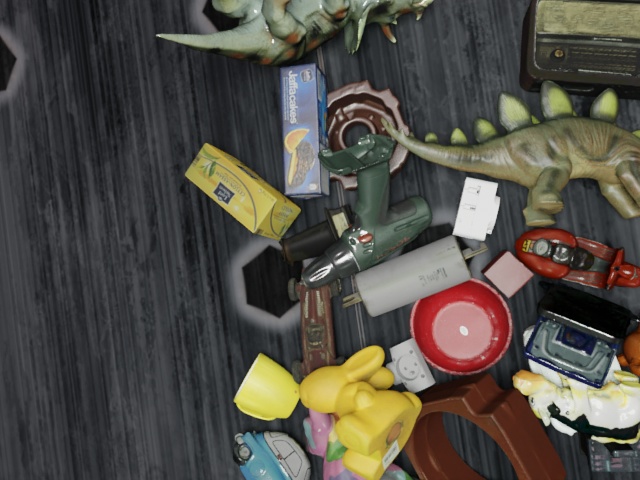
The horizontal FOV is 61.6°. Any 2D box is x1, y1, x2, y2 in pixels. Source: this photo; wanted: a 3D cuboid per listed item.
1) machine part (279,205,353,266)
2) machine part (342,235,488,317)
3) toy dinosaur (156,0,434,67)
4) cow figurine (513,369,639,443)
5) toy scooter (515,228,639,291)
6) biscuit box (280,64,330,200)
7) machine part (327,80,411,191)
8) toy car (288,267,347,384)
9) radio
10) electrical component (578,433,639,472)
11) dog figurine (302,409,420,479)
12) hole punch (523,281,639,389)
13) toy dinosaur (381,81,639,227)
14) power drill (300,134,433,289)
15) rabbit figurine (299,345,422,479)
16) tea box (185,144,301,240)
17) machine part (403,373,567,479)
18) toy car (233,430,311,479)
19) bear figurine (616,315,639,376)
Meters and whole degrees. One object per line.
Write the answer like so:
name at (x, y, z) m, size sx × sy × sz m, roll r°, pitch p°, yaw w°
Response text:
machine part at (-0.002, -0.003, 0.901) m, size 0.139 × 0.039 × 0.084 m, roll -25°, pitch 93°, yaw 9°
machine part at (0.146, 0.057, 0.844) m, size 0.243 × 0.079 × 0.079 m, roll -22°, pitch 85°, yaw 13°
toy dinosaur at (-0.035, -0.327, 0.802) m, size 0.405 × 0.192 × 0.131 m, roll -27°, pitch 59°, yaw -9°
cow figurine at (0.354, 0.228, 0.746) m, size 0.167 × 0.068 × 0.098 m, roll 2°, pitch 97°, yaw 13°
toy scooter at (0.378, 0.031, 0.770) m, size 0.184 × 0.135 × 0.075 m, roll 17°, pitch 94°, yaw 13°
biscuit box at (-0.023, -0.168, 0.842) m, size 0.063 × 0.059 × 0.202 m, roll -3°, pitch 88°, yaw 15°
machine part at (0.063, -0.167, 0.879) m, size 0.180 × 0.056 × 0.179 m, roll 0°, pitch 89°, yaw 13°
toy car at (-0.005, 0.142, 0.883) m, size 0.089 × 0.053 × 0.202 m, roll -6°, pitch 81°, yaw 14°
radio at (0.419, -0.284, 0.796) m, size 0.230 × 0.073 × 0.131 m, roll 8°, pitch 91°, yaw 12°
electrical component at (0.421, 0.301, 0.766) m, size 0.075 × 0.119 × 0.047 m, roll -6°, pitch 88°, yaw 9°
dog figurine at (0.060, 0.337, 0.833) m, size 0.191 × 0.108 × 0.219 m, roll -28°, pitch 77°, yaw 42°
hole punch at (0.351, 0.126, 0.732) m, size 0.142 × 0.116 × 0.092 m, roll 20°, pitch 119°, yaw 31°
toy dinosaur at (0.328, -0.123, 0.782) m, size 0.472 × 0.105 × 0.198 m, roll -1°, pitch 72°, yaw -4°
power drill at (0.057, -0.041, 0.806) m, size 0.232 × 0.086 × 0.207 m, roll -23°, pitch 122°, yaw -11°
rabbit figurine at (0.049, 0.231, 0.783) m, size 0.173 × 0.121 × 0.162 m, roll 18°, pitch 56°, yaw 39°
tea box at (-0.126, -0.078, 0.881) m, size 0.170 × 0.098 × 0.068 m, roll 39°, pitch 97°, yaw 20°
machine part at (0.227, 0.305, 0.776) m, size 0.201 × 0.087 × 0.201 m, roll -37°, pitch 81°, yaw 49°
toy car at (-0.069, 0.374, 0.885) m, size 0.103 × 0.109 × 0.162 m, roll -32°, pitch 70°, yaw -13°
bear figurine at (0.513, 0.115, 0.753) m, size 0.196 × 0.120 × 0.132 m, roll -16°, pitch 82°, yaw 16°
